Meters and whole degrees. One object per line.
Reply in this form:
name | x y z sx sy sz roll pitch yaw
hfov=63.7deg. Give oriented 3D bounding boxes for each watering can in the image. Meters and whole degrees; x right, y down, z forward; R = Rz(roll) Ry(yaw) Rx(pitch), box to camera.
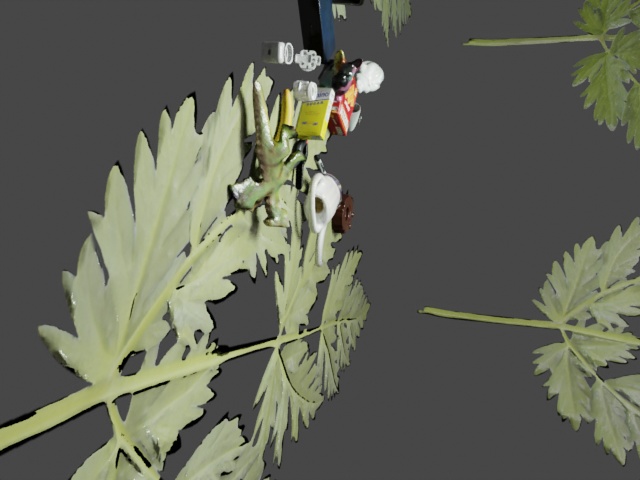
watering can | 0.006 -0.094 1.860 0.229 0.104 0.340 -59 150 -52

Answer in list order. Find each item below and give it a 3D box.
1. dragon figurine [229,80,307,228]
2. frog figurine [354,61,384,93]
dragon figurine | -0.154 -0.185 1.352 0.248 0.122 0.401 -62 145 -30
frog figurine | 0.199 -0.701 2.217 0.137 0.121 0.162 61 35 -5
